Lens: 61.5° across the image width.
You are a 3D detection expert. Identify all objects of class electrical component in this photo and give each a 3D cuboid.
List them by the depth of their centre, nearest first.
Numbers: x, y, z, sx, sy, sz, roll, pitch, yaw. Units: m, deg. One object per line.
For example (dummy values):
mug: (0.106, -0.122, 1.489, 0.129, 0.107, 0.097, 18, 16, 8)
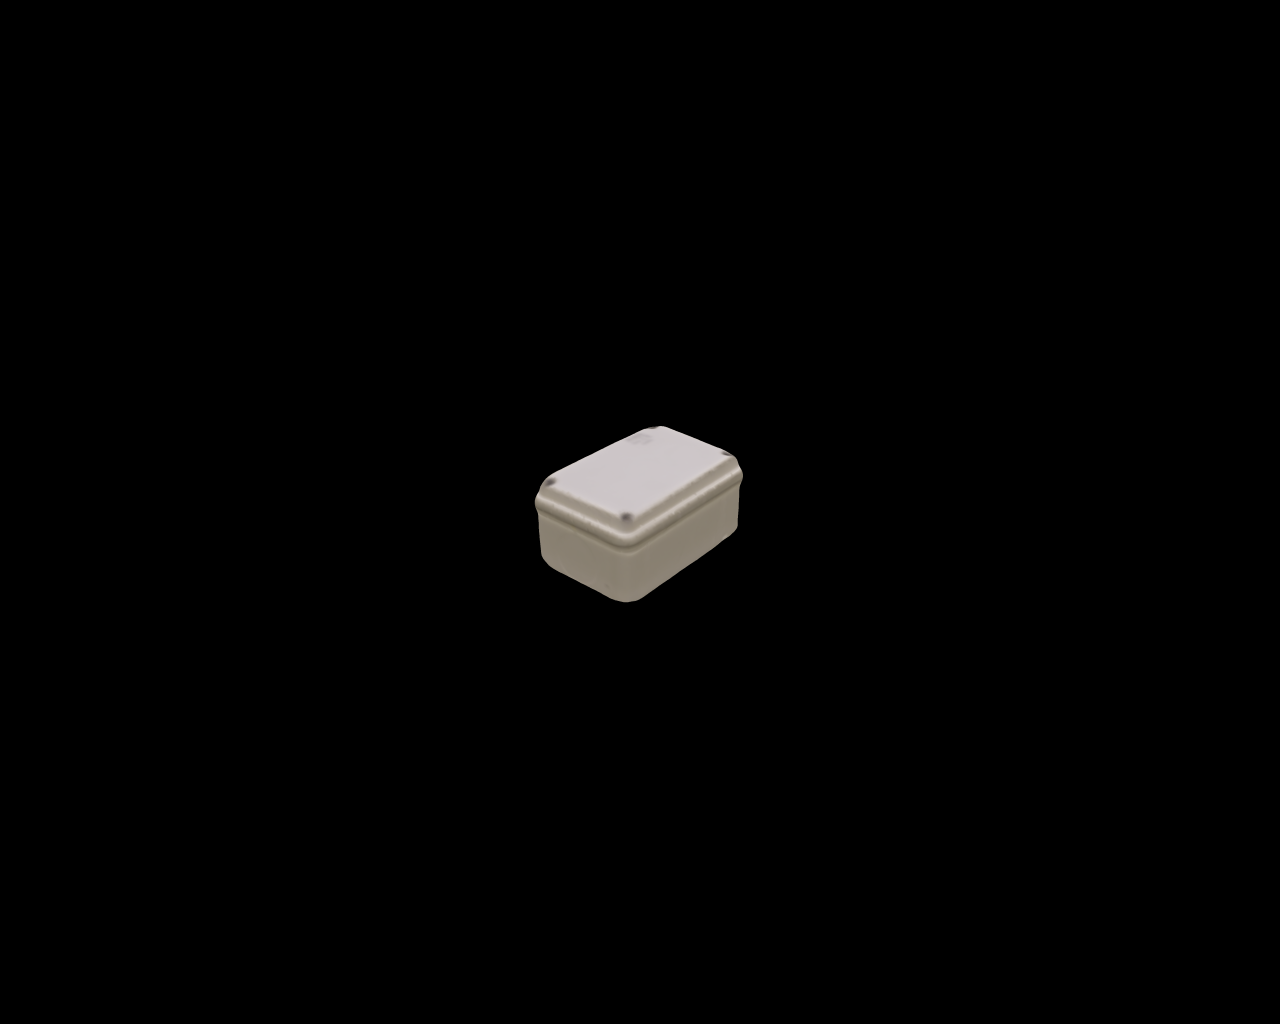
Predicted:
electrical component: (0.001, -0.003, 0.650, 0.078, 0.057, 0.113, 24, 39, 34)
